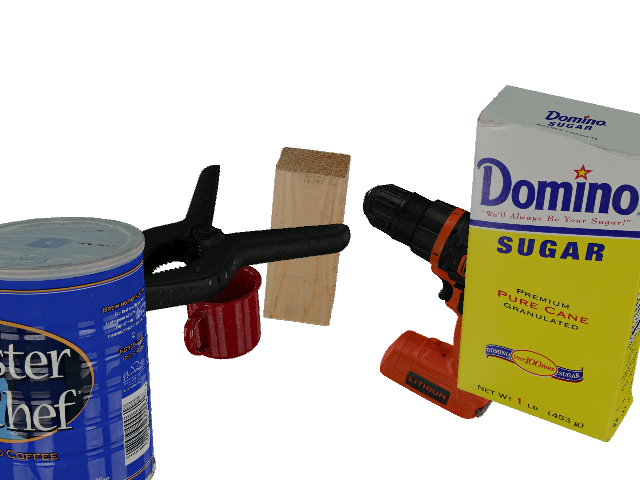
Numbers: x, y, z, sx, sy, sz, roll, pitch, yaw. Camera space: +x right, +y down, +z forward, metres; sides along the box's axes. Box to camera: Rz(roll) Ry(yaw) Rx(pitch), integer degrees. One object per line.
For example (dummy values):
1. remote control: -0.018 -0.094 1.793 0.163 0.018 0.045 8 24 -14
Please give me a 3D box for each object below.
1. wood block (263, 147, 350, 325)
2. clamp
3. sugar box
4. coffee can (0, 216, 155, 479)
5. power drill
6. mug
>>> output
1. wood block: -0.018 -0.006 1.379 0.090 0.206 0.090 7 24 2
2. clamp: -0.101 0.000 0.899 0.165 0.036 0.209 30 42 35
3. sugar box: 0.124 0.015 0.554 0.093 0.176 0.048 17 40 26
4. coffee can: -0.146 0.067 0.594 0.103 0.140 0.103 0 16 0
5. power drill: 0.106 0.054 0.910 0.184 0.188 0.057 28 45 18
6. mug: -0.116 0.087 1.213 0.093 0.081 0.117 12 34 24
